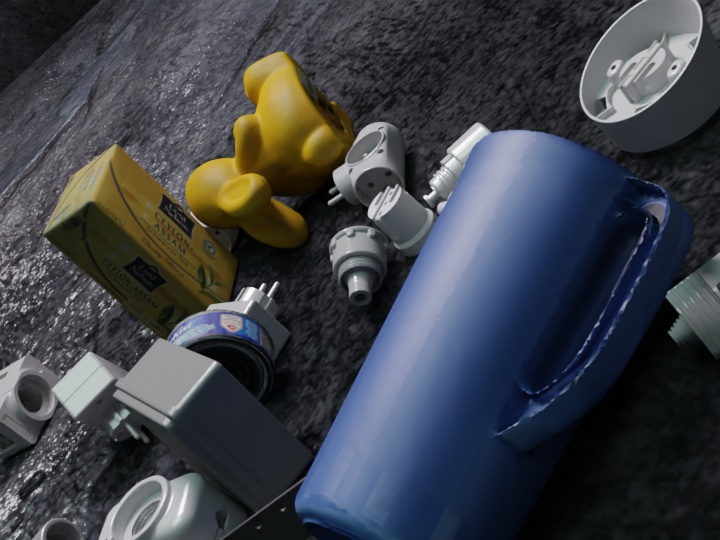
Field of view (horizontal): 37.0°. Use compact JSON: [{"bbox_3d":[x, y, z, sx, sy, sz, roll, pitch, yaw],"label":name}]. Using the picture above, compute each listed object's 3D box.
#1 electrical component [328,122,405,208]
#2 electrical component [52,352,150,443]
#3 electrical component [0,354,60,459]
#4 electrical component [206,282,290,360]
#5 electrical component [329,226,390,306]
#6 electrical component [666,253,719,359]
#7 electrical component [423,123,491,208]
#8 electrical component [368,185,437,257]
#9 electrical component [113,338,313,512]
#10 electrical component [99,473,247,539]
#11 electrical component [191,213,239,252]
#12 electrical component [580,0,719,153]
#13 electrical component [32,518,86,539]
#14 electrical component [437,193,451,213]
[{"bbox_3d":[0.003,-0.083,0.944,0.079,0.044,0.077,-32,30,23],"label":"electrical component"},{"bbox_3d":[-0.208,0.120,0.921,0.047,0.083,0.076,-46,66,-4],"label":"electrical component"},{"bbox_3d":[-0.348,0.137,1.097,0.056,0.050,0.089,-28,31,28],"label":"electrical component"},{"bbox_3d":[-0.092,0.041,0.895,0.066,0.047,0.076,-8,44,49],"label":"electrical component"},{"bbox_3d":[0.000,0.000,0.836,0.048,0.048,0.062,-30,38,25],"label":"electrical component"},{"bbox_3d":[0.196,0.012,0.559,0.081,0.043,0.043,-39,28,10],"label":"electrical component"},{"bbox_3d":[0.082,-0.079,0.839,0.078,0.040,0.040,-43,28,2],"label":"electrical component"},{"bbox_3d":[0.034,-0.039,0.839,0.040,0.046,0.040,-35,30,24],"label":"electrical component"},{"bbox_3d":[-0.104,0.108,0.755,0.056,0.108,0.109,-50,28,-17],"label":"electrical component"},{"bbox_3d":[-0.134,0.182,0.744,0.095,0.059,0.053,-27,32,29],"label":"electrical component"},{"bbox_3d":[-0.138,-0.054,1.092,0.079,0.043,0.077,-35,29,14],"label":"electrical component"},{"bbox_3d":[0.199,-0.131,0.730,0.099,0.064,0.099,-32,30,21],"label":"electrical component"},{"bbox_3d":[-0.255,0.231,0.857,0.065,0.044,0.044,-35,28,26],"label":"electrical component"},{"bbox_3d":[0.083,-0.050,0.805,0.061,0.035,0.035,-12,41,50],"label":"electrical component"}]
